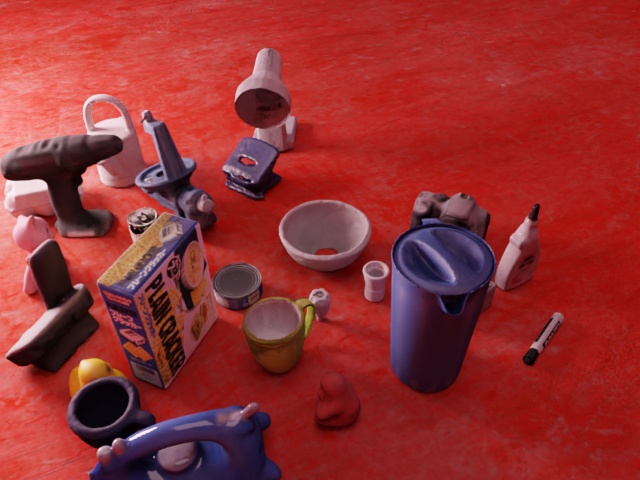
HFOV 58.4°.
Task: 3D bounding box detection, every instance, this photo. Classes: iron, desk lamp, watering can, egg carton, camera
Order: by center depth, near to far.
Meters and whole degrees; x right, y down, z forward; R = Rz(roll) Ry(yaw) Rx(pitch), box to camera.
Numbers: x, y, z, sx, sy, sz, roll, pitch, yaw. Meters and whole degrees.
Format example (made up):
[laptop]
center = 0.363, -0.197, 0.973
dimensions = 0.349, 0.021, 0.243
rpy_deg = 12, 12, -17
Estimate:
[iron]
center = -0.183, 0.268, 0.713
dimensions = 0.258, 0.141, 0.118
rpy_deg = -11, 43, -11
[camera]
center = 0.230, -0.022, 1.056
dimensions = 0.142, 0.101, 0.137
rpy_deg = 18, 45, 19
[egg carton]
center = -0.563, -0.098, 1.173
dimensions = 0.150, 0.069, 0.107
rpy_deg = -16, 44, -16
[watering can]
center = -0.433, -0.211, 1.203
dimensions = 0.101, 0.194, 0.172
rpy_deg = -15, 44, -15
[desk lamp]
center = -0.116, -0.303, 1.286
dimensions = 0.118, 0.214, 0.203
rpy_deg = 1, 42, 2

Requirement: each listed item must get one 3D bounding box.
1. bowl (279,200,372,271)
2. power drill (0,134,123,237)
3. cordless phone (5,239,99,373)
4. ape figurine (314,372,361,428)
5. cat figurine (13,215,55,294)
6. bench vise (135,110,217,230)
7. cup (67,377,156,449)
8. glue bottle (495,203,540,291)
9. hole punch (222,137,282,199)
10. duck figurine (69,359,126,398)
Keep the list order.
[bowl]
center = 0.010, 0.004, 1.050
dimensions = 0.167, 0.075, 0.167
rpy_deg = 0, 42, 1
[power drill]
center = -0.462, -0.106, 1.077
dimensions = 0.229, 0.209, 0.075
rpy_deg = -2, 42, -1
[cordless phone]
center = -0.425, 0.098, 0.870
dimensions = 0.094, 0.185, 0.148
rpy_deg = 12, 44, 14
[ape figurine]
center = 0.020, 0.217, 0.802
dimensions = 0.076, 0.092, 0.078
rpy_deg = 27, 49, 27
[cat figurine]
center = -0.505, 0.013, 1.014
dimensions = 0.067, 0.118, 0.127
rpy_deg = -12, 43, -12
[bench vise]
center = -0.269, -0.133, 1.096
dimensions = 0.206, 0.220, 0.122
rpy_deg = 19, 46, 21
[cup]
center = -0.267, 0.249, 0.770
dimensions = 0.117, 0.095, 0.092
rpy_deg = 10, 43, 11
[glue bottle]
center = 0.344, 0.008, 0.967
dimensions = 0.078, 0.173, 0.037
rpy_deg = -25, 48, -24
[hole punch]
center = -0.144, -0.154, 1.213
dimensions = 0.108, 0.091, 0.101
rpy_deg = 24, 48, 25
[duck figurine]
center = -0.322, 0.204, 0.826
dimensions = 0.104, 0.086, 0.078
rpy_deg = 21, 47, 22
